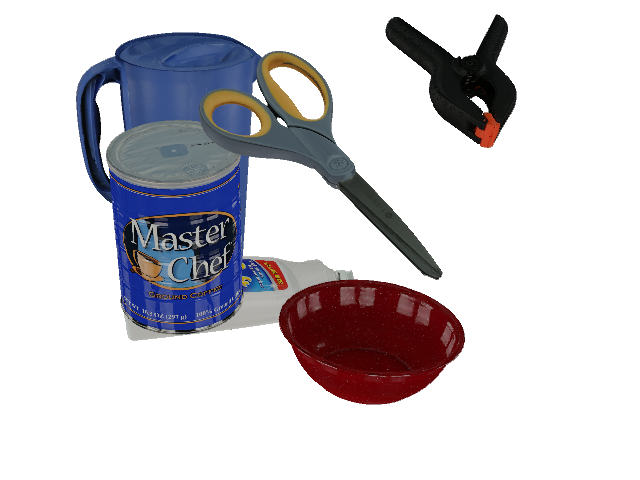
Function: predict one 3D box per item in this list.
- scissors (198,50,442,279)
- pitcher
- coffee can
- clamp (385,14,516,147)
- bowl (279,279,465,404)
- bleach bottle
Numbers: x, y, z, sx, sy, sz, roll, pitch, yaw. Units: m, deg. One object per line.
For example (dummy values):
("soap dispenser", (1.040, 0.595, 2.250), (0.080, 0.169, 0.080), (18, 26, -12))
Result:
("scissors", (-0.010, -0.043, 0.650), (0.096, 0.202, 0.016), (-15, -36, -13))
("pitcher", (-0.142, -0.077, 1.060), (0.149, 0.243, 0.144), (12, 27, 20))
("coffee can", (-0.113, -0.011, 0.852), (0.103, 0.140, 0.103), (1, 32, -1))
("clamp", (0.124, -0.155, 0.985), (0.120, 0.171, 0.039), (-1, -44, -1))
("bowl", (0.042, 0.095, 0.933), (0.162, 0.055, 0.162), (4, 26, -2))
("bleach bottle", (-0.089, 0.053, 1.183), (0.250, 0.068, 0.102), (-5, 36, -5))
